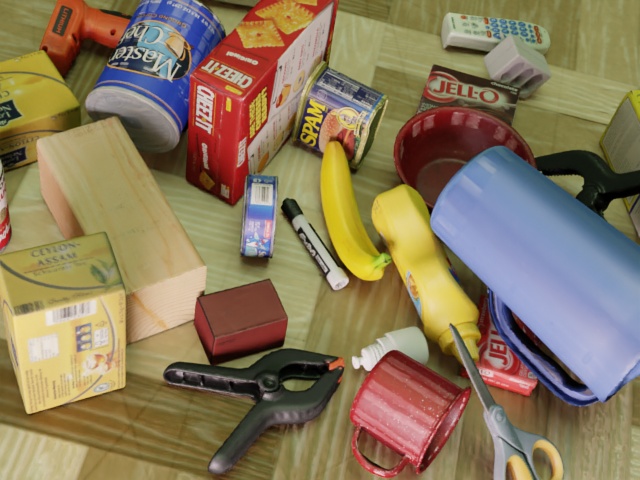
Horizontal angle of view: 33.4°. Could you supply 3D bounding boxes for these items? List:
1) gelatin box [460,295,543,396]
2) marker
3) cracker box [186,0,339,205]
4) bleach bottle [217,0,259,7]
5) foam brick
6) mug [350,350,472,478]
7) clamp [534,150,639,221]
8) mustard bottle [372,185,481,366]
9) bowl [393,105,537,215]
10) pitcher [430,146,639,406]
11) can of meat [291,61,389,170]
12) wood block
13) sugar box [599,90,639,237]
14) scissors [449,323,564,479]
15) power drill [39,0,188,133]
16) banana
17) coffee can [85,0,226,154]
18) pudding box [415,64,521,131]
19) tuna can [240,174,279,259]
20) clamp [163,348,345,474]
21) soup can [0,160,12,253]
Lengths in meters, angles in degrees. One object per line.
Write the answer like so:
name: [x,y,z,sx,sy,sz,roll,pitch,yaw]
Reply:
gelatin box: [0.186,0.106,1.076,0.073,0.030,0.089,17,52,3]
marker: [-0.007,0.001,1.127,0.020,0.020,0.121,-20,59,-24]
cracker box: [-0.063,-0.169,1.155,0.072,0.164,0.213,27,53,13]
bleach bottle: [-0.169,-0.354,1.343,0.251,0.068,0.102,8,52,-1]
foam brick: [-0.077,0.079,1.034,0.078,0.053,0.051,-13,56,-20]
mug: [0.074,0.163,0.980,0.081,0.093,0.117,31,69,19]
clamp: [0.309,-0.050,1.164,0.210,0.036,0.164,39,97,39]
mustard bottle: [0.112,0.042,1.070,0.058,0.096,0.192,-22,59,0]
bowl: [0.156,-0.072,1.188,0.162,0.055,0.162,4,55,-6]
pitcher: [0.218,0.032,1.000,0.149,0.145,0.243,-45,70,-4]
can of meat: [0.022,-0.136,1.186,0.084,0.102,0.057,27,53,8]
wood block: [-0.199,-0.012,1.057,0.090,0.091,0.206,-21,60,-23]
sugar box: [0.379,-0.077,1.212,0.048,0.093,0.176,-4,55,-15]
scissors: [0.175,0.162,0.978,0.096,0.016,0.202,-15,91,-40]
power drill: [-0.221,-0.207,1.225,0.187,0.057,0.184,11,56,-4]
banana: [0.034,-0.021,1.122,0.037,0.070,0.198,9,38,-30]
coffee can: [-0.171,-0.177,1.126,0.103,0.103,0.140,19,63,4]
pudding box: [0.174,-0.155,1.267,0.113,0.039,0.090,18,52,3]
tuna can: [-0.063,-0.025,1.095,0.033,0.086,0.086,4,53,-5]
clamp: [-0.051,0.152,0.992,0.171,0.039,0.120,-9,56,-17]
soup can: [-0.340,-0.037,1.043,0.068,0.102,0.068,5,52,-7]
